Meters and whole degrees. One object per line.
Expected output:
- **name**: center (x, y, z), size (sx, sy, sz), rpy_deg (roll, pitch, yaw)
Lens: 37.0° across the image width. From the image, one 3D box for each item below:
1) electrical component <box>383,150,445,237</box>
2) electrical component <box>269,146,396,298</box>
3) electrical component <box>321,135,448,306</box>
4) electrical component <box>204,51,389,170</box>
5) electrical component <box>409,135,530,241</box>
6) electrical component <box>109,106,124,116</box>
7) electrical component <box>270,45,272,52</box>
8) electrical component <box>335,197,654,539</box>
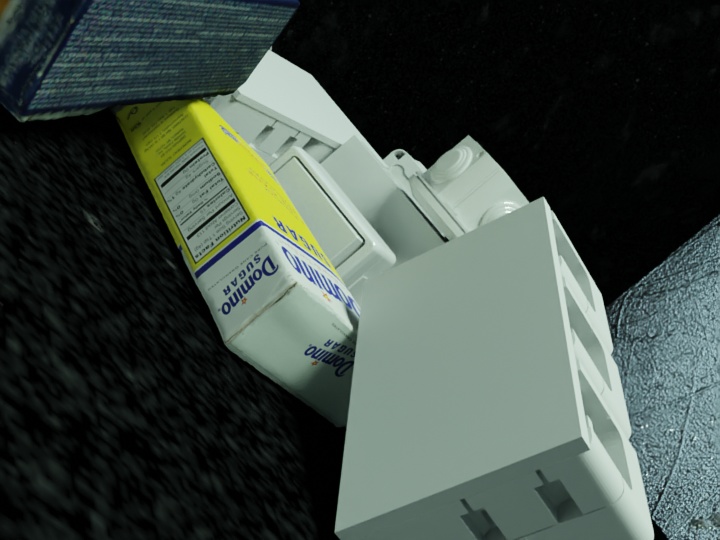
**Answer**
- **electrical component**: center (0.026, -0.042, 0.967), size (0.078, 0.113, 0.057), rpy_deg (52, 9, 22)
- **electrical component**: center (-0.035, -0.025, 0.625), size (0.096, 0.062, 0.061), rpy_deg (51, 6, 15)
- **electrical component**: center (0.013, 0.001, 0.691), size (0.150, 0.089, 0.062), rpy_deg (53, 6, 33)
- **electrical component**: center (-0.073, -0.103, 0.719), size (0.105, 0.060, 0.186), rpy_deg (52, 17, 25)
- **electrical component**: center (0.071, -0.039, 0.661), size (0.080, 0.051, 0.080), rpy_deg (49, 5, -6)
- **electrical component**: center (-0.128, -0.112, 0.561), size (0.081, 0.043, 0.043), rpy_deg (48, 6, -22)
- **electrical component**: center (-0.110, -0.159, 0.777), size (0.064, 0.099, 0.099), rpy_deg (46, 2, 35)
- **electrical component**: center (0.050, 0.050, 0.409), size (0.061, 0.089, 0.150), rpy_deg (55, 21, -25)
